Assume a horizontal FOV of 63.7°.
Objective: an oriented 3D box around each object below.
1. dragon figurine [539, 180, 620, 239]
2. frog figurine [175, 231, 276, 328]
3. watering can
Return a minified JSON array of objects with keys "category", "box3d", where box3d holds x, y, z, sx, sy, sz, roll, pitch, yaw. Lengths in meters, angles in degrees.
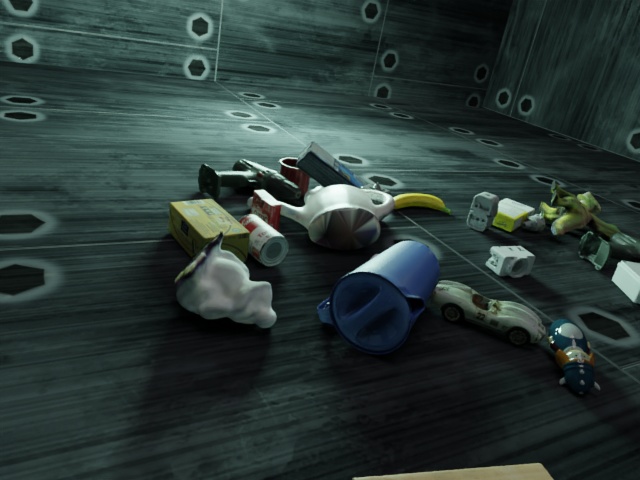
[{"category":"dragon figurine","box3d":[0.764,-0.055,1.479,0.243,0.119,0.418,23,33,8]},{"category":"frog figurine","box3d":[-0.143,0.085,0.816,0.158,0.122,0.139,45,12,-10]},{"category":"watering can","box3d":[0.004,-0.059,1.169,0.348,0.102,0.229,-5,26,-2]}]
